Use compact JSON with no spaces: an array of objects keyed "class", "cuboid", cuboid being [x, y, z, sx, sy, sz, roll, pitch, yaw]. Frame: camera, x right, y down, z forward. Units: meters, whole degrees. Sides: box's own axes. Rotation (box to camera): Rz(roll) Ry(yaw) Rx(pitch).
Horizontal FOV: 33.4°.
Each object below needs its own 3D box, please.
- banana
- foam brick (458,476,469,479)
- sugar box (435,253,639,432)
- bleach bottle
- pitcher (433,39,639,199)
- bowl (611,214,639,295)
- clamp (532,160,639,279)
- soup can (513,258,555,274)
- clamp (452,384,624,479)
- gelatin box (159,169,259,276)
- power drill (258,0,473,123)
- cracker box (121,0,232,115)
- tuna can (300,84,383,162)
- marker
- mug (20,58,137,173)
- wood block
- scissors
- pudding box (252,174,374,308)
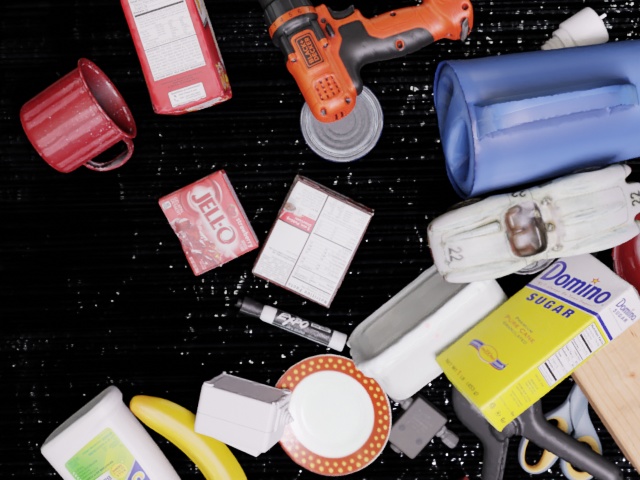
[{"class":"banana","cuboid":[-0.123,0.235,1.123,0.037,0.069,0.198,-32,90,43]},{"class":"foam brick","cuboid":[0.147,0.298,1.115,0.053,0.051,0.078,-40,83,32]},{"class":"sugar box","cuboid":[0.201,0.088,0.984,0.176,0.093,0.048,-41,124,-1]},{"class":"bleach bottle","cuboid":[-0.177,0.281,1.130,0.102,0.068,0.251,-39,98,6]},{"class":"pitcher","cuboid":[0.239,-0.124,1.017,0.242,0.149,0.145,-11,135,-6]},{"class":"bowl","cuboid":[0.371,0.008,1.085,0.162,0.055,0.162,0,98,1]},{"class":"clamp","cuboid":[0.268,-0.014,1.075,0.039,0.120,0.172,34,118,-7]},{"class":"soup can","cuboid":[0.195,-0.007,1.062,0.068,0.102,0.068,0,97,1]},{"class":"clamp","cuboid":[0.207,0.191,1.105,0.165,0.036,0.210,-20,93,26]},{"class":"gelatin box","cuboid":[-0.114,-0.019,1.103,0.073,0.030,0.089,-25,97,4]},{"class":"power drill","cuboid":[0.041,-0.228,1.049,0.187,0.057,0.184,-25,79,2]},{"class":"cracker box","cuboid":[-0.149,-0.227,1.009,0.072,0.164,0.214,-18,97,1]},{"class":"tuna can","cuboid":[0.022,-0.122,1.085,0.086,0.034,0.086,0,98,1]},{"class":"marker","cuboid":[-0.031,0.087,1.122,0.121,0.020,0.020,21,97,-1]},{"class":"mug","cuboid":[-0.237,-0.114,1.071,0.081,0.093,0.117,-31,133,10]},{"class":"wood block","cuboid":[0.310,0.143,1.056,0.090,0.091,0.206,-35,115,5]},{"class":"scissors","cuboid":[0.289,0.173,1.129,0.096,0.016,0.202,36,97,-5]},{"class":"pudding box","cuboid":[-0.007,0.001,1.100,0.090,0.039,0.113,26,100,-4]}]
